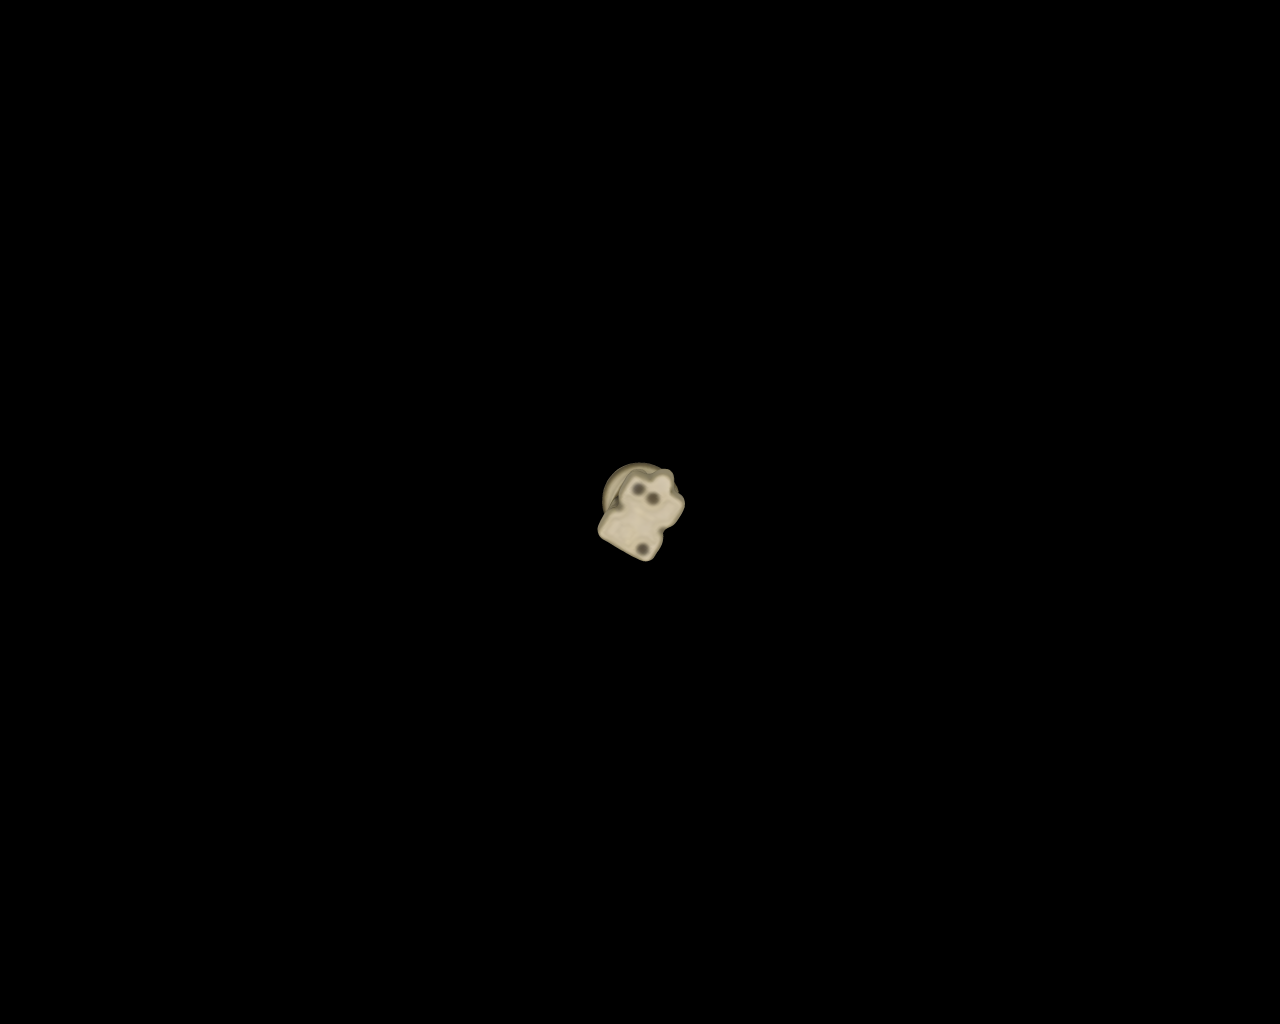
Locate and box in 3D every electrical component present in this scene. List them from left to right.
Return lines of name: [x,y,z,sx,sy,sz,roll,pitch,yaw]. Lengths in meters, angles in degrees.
electrical component: [0.001,-0.003,0.650,0.048,0.066,0.055,31,12,-7]
